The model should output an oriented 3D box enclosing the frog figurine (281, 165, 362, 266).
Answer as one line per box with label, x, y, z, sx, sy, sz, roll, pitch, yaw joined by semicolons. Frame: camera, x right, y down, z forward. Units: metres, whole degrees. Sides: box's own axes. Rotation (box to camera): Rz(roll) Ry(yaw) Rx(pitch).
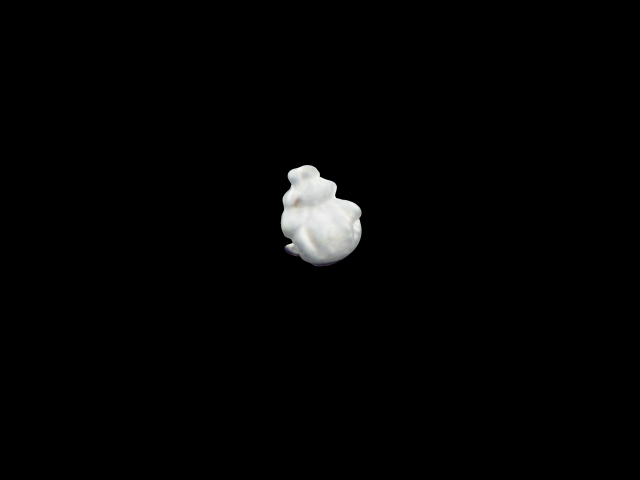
frog figurine;0.003;-0.043;0.850;0.137;0.156;0.125;-6;34;-9
